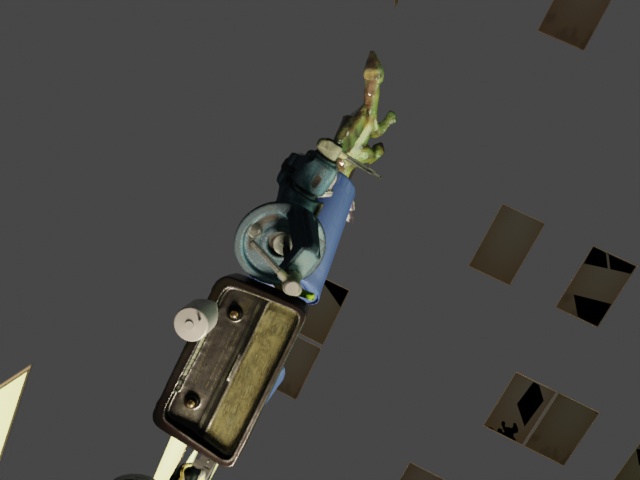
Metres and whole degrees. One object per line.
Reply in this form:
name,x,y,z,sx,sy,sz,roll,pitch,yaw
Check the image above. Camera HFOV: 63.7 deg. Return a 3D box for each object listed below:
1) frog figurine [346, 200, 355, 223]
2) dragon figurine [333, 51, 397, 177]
frog figurine,0.004,-0.069,1.370,0.160,0.123,0.136,-25,173,-17
dragon figurine,0.060,-0.209,1.140,0.408,0.123,0.243,-69,164,7
